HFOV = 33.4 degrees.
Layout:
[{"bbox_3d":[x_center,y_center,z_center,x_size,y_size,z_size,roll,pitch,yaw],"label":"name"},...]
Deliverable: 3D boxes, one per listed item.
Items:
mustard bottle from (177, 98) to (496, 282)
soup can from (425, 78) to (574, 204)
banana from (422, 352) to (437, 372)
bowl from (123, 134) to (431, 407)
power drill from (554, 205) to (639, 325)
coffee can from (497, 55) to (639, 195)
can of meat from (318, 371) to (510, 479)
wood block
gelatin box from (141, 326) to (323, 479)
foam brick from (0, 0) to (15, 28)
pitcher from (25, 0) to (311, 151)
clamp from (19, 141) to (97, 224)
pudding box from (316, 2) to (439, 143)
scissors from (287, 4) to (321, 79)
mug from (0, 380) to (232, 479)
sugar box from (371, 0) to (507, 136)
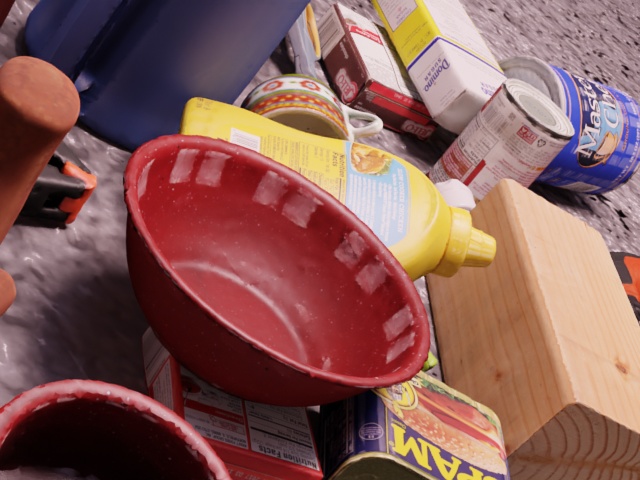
[{"bbox_3d":[0.008,-0.016,0.601,0.191,0.058,0.096,14,45,-11],"label":"mustard bottle"},{"bbox_3d":[0.136,-0.064,0.817,0.068,0.102,0.068,28,31,-18],"label":"soup can"},{"bbox_3d":[0.044,0.005,0.688,0.069,0.037,0.197,50,25,-24],"label":"banana"},{"bbox_3d":[-0.029,0.023,0.492,0.162,0.055,0.162,29,27,-16],"label":"bowl"},{"bbox_3d":[0.248,0.054,0.823,0.187,0.057,0.184,14,37,-37],"label":"power drill"},{"bbox_3d":[0.211,-0.099,0.950,0.140,0.103,0.103,8,41,-43],"label":"coffee can"},{"bbox_3d":[0.046,0.111,0.517,0.102,0.058,0.084,31,27,-15],"label":"can of meat"},{"bbox_3d":[0.134,0.067,0.643,0.090,0.090,0.206,28,30,-20],"label":"wood block"},{"bbox_3d":[-0.043,0.076,0.490,0.073,0.030,0.089,23,30,-27],"label":"gelatin box"},{"bbox_3d":[-0.205,-0.134,0.582,0.053,0.051,0.078,34,30,-7],"label":"foam brick"},{"bbox_3d":[-0.059,-0.165,0.596,0.144,0.243,0.149,19,41,-34],"label":"pitcher"},{"bbox_3d":[-0.190,-0.068,0.521,0.171,0.039,0.120,29,35,-25],"label":"clamp"},{"bbox_3d":[0.049,-0.140,0.892,0.089,0.039,0.113,20,37,-35],"label":"pudding box"},{"bbox_3d":[-0.018,-0.145,0.807,0.201,0.016,0.096,-90,159,-55],"label":"scissors"},{"bbox_3d":[-0.073,0.114,0.348,0.117,0.082,0.093,39,29,0],"label":"mug"},{"bbox_3d":[0.106,-0.155,0.897,0.093,0.048,0.176,20,39,-40],"label":"sugar box"}]
